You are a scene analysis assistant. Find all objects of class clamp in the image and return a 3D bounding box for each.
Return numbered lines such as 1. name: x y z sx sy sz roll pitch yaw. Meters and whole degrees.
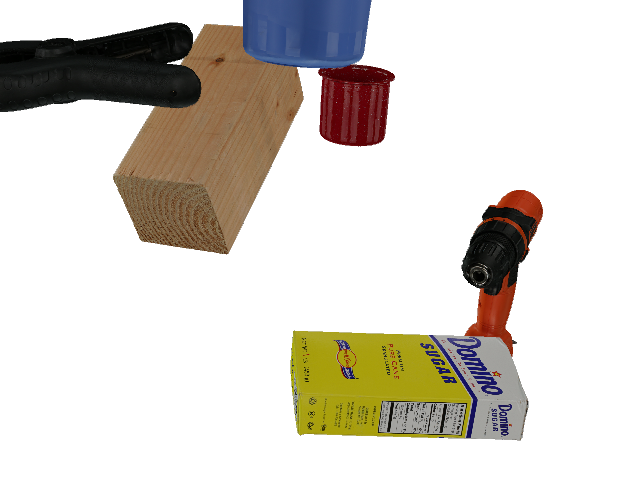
1. clamp: -0.154 -0.109 0.664 0.171 0.039 0.120 0 21 0

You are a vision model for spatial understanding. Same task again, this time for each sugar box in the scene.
1. sugar box: 0.066 0.113 0.842 0.176 0.048 0.093 0 28 -5

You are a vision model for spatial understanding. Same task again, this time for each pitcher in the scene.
1. pitcher: 0.000 -0.271 0.899 0.145 0.243 0.149 7 18 7

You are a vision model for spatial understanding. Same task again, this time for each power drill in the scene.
1. power drill: 0.170 0.058 1.063 0.057 0.188 0.184 18 29 18

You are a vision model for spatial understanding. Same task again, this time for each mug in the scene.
1. mug: 0.048 -0.168 1.310 0.093 0.081 0.117 17 26 28

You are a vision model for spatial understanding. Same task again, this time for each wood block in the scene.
1. wood block: -0.096 -0.097 0.976 0.091 0.206 0.090 8 -39 20
